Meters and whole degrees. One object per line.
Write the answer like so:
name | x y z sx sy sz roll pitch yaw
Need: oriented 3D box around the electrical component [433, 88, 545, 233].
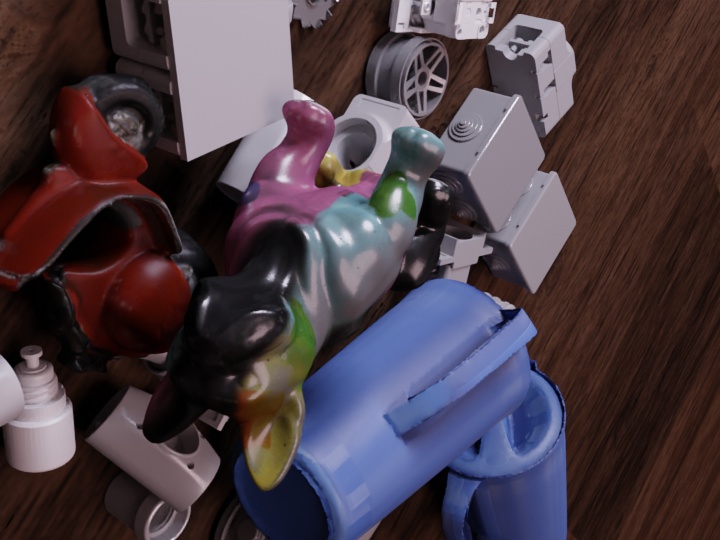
electrical component | 0.107 -0.095 0.921 0.099 0.048 0.099 -57 144 -16

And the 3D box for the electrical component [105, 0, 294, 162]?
electrical component | -0.094 -0.151 0.608 0.089 0.062 0.150 -32 132 -40

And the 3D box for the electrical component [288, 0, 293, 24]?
electrical component | -0.060 -0.181 0.663 0.035 0.035 0.061 -29 127 -43

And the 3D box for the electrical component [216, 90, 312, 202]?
electrical component | -0.050 -0.071 0.727 0.077 0.043 0.079 -61 146 -10

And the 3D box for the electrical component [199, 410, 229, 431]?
electrical component | -0.088 0.071 0.756 0.081 0.042 0.064 -62 148 -7

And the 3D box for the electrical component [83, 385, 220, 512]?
electrical component | -0.130 0.106 0.700 0.044 0.077 0.079 -43 -165 21

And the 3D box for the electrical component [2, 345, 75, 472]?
electrical component | -0.188 0.081 0.626 0.040 0.040 0.078 -25 127 -45

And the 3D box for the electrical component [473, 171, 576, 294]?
electrical component | 0.154 -0.040 1.013 0.099 0.048 0.099 -57 144 -16

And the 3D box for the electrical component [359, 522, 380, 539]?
electrical component | -0.020 0.237 0.936 0.081 0.043 0.043 -55 143 -18

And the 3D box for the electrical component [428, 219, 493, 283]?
electrical component | 0.074 -0.007 0.930 0.081 0.042 0.063 -12 119 -50

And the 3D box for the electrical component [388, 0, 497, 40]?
electrical component | 0.061 -0.195 0.792 0.081 0.064 0.042 -17 120 -48

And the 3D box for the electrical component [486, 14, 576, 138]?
electrical component | 0.151 -0.171 0.937 0.055 0.050 0.089 -47 140 -27

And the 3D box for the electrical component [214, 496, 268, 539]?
electrical component | -0.072 0.209 0.843 0.080 0.051 0.080 -30 130 -42

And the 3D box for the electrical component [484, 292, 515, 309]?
electrical component | 0.114 0.041 0.984 0.040 0.078 0.040 -6 98 -52

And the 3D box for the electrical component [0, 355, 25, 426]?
electrical component | -0.224 0.061 0.563 0.077 0.044 0.079 -31 131 -41

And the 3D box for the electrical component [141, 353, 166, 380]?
electrical component | -0.122 0.052 0.698 0.062 0.043 0.043 19 93 -54

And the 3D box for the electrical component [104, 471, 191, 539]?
electrical component | -0.144 0.159 0.723 0.040 0.046 0.040 -30 131 -42

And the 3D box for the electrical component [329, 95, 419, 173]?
electrical component | 0.003 -0.078 0.788 0.089 0.050 0.055 -61 145 -11
